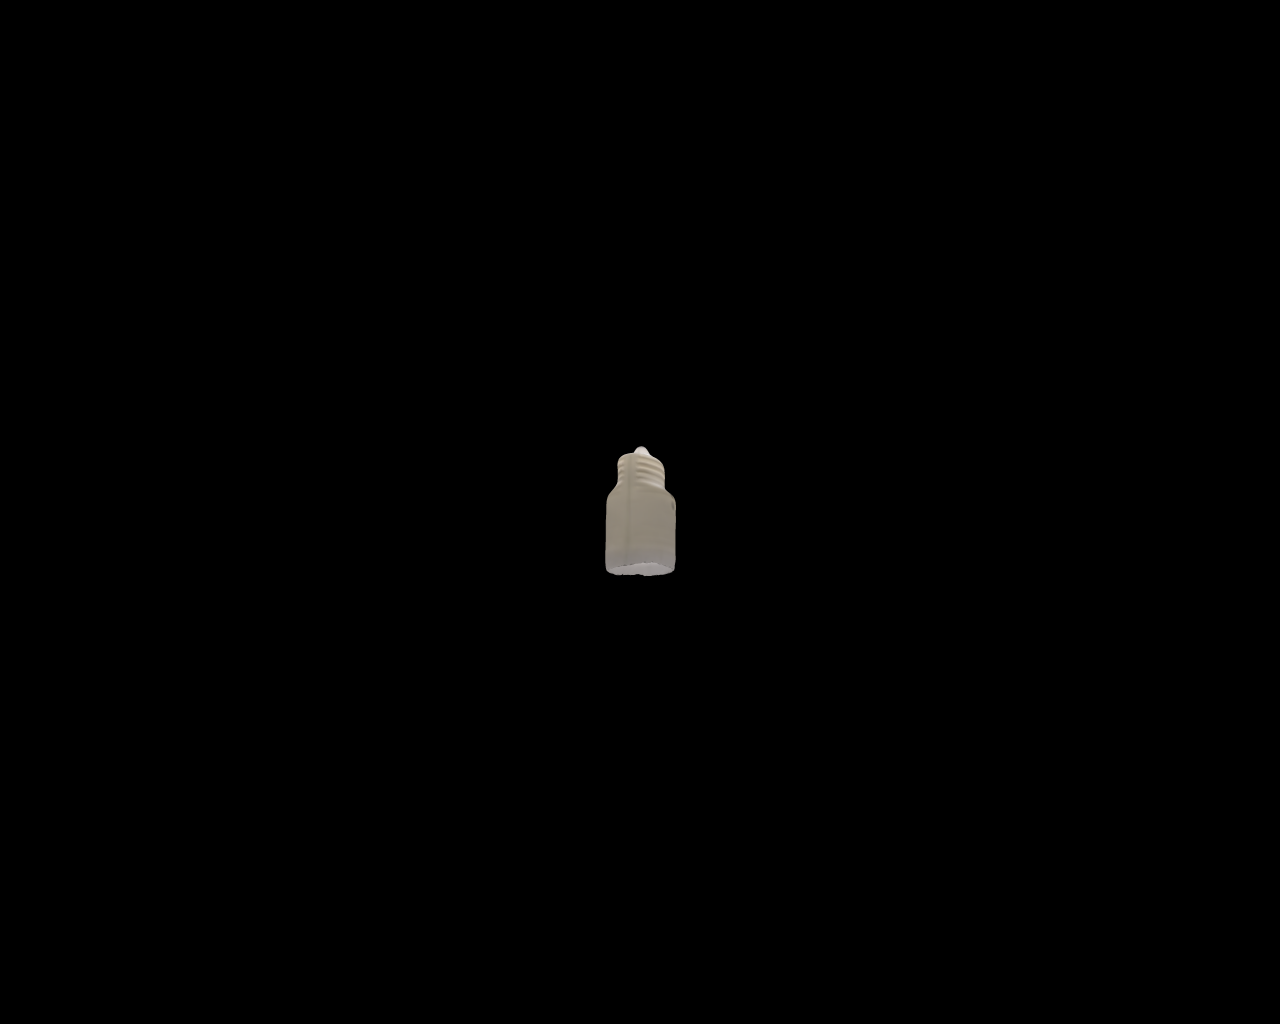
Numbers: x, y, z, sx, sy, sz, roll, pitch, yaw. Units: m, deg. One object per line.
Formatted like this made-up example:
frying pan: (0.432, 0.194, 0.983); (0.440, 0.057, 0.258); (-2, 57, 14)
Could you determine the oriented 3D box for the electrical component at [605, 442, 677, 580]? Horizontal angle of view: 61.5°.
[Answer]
electrical component: (0.001, -0.003, 0.650); (0.043, 0.081, 0.043); (0, -15, 0)
